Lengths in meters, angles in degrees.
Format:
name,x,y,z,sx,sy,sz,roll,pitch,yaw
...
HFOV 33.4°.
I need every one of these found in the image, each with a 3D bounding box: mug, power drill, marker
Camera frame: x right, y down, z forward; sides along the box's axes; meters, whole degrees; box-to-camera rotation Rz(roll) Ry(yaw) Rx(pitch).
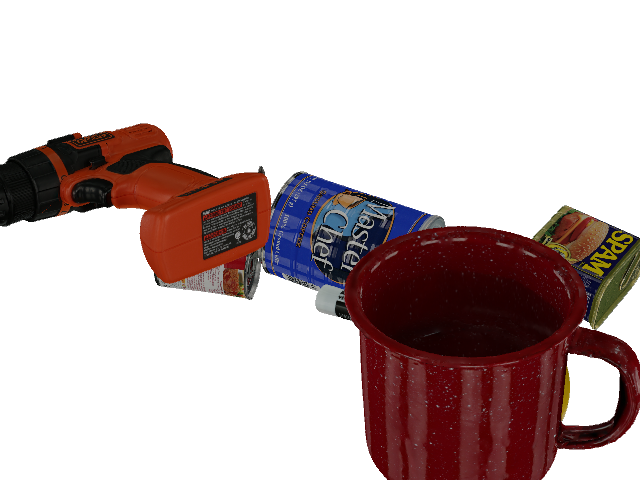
name,x,y,z,sx,sy,sz,roll,pitch,yaw
mug,0.069,0.054,0.430,0.117,0.081,0.093,7,34,17
power drill,-0.142,-0.029,0.746,0.188,0.057,0.184,23,34,39
marker,0.053,0.051,0.672,0.121,0.020,0.020,14,7,29

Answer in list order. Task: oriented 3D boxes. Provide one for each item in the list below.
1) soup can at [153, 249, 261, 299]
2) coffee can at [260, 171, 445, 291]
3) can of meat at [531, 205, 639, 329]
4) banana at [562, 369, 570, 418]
name,x,y,z,sx,sy,sz,roll,pitch,yaw
soup can,-0.119,0.023,1.139,0.102,0.068,0.068,7,1,9
coffee can,0.031,0.006,0.978,0.140,0.103,0.102,20,7,20
can of meat,0.237,0.021,0.969,0.084,0.057,0.101,27,47,28
banana,0.226,0.132,1.136,0.069,0.037,0.198,-26,34,1
